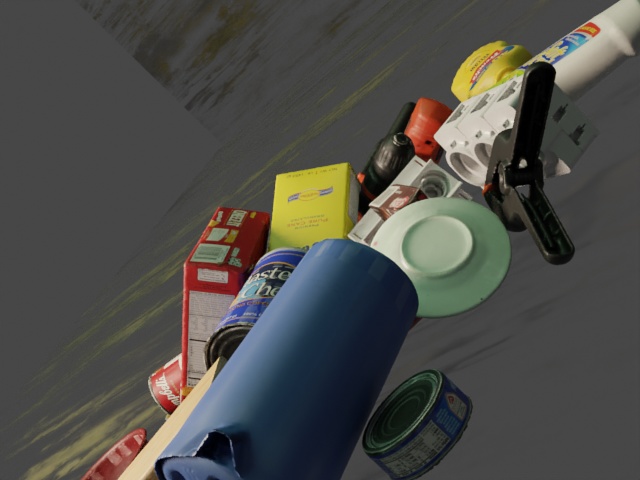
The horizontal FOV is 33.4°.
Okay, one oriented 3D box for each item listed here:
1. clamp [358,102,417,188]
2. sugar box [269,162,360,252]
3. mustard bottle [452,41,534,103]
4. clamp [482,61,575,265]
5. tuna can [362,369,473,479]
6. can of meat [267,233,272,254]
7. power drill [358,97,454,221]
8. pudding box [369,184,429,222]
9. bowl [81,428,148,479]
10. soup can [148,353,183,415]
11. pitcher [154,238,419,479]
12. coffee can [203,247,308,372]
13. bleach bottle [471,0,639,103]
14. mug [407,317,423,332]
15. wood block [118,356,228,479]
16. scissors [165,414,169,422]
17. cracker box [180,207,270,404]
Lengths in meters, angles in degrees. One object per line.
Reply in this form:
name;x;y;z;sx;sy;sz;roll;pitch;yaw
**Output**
clamp;0.087;-0.103;1.444;0.171;0.039;0.120;-52;-23;-48
sugar box;-0.008;0.001;1.184;0.093;0.048;0.176;-10;52;19
mustard bottle;0.227;-0.207;1.362;0.096;0.058;0.191;-43;13;6
clamp;0.180;-0.047;0.940;0.036;0.164;0.210;-4;-10;-4
tuna can;0.072;0.139;0.805;0.086;0.033;0.086;-43;12;11
can of meat;-0.034;-0.001;1.501;0.083;0.057;0.102;-60;-12;-57
power drill;0.100;-0.093;1.289;0.187;0.057;0.185;-52;-12;-42
pudding box;0.103;-0.012;1.067;0.039;0.090;0.113;-44;11;-2
bowl;-0.247;0.305;1.282;0.162;0.055;0.162;-43;12;11
soup can;-0.160;0.174;1.372;0.102;0.068;0.068;-36;14;15
pitcher;-0.015;0.125;0.864;0.149;0.145;0.242;-27;26;55
coffee can;-0.042;0.085;1.053;0.103;0.102;0.140;-38;13;33
bleach bottle;0.270;-0.187;1.145;0.251;0.068;0.102;-37;15;26
mug;0.055;0.054;1.018;0.081;0.093;0.117;-41;7;-4
wood block;-0.122;0.223;0.986;0.206;0.090;0.090;-50;10;18
scissors;-0.138;0.170;1.452;0.201;0.016;0.096;-47;13;-5
cracker box;-0.105;0.092;1.208;0.164;0.072;0.214;-72;-13;-66
